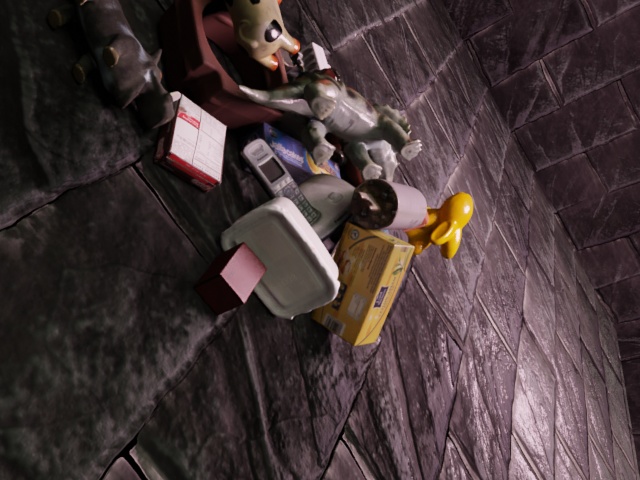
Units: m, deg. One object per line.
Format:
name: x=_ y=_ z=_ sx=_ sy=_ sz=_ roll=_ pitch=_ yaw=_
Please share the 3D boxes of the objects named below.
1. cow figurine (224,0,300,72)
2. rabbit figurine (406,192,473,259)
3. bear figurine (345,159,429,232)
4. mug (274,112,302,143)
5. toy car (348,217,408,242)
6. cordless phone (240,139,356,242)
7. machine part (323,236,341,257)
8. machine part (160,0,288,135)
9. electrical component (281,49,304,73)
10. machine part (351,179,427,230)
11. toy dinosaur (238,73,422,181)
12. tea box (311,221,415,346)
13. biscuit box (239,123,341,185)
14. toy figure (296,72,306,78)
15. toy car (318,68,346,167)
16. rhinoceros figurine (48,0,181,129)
cow figurine: x=-0.113 y=-0.365 z=0.806 sx=0.127 sy=0.085 sz=0.195 roll=3 pitch=67 yaw=-61
rabbit figurine: x=0.260 y=-0.044 z=1.200 sx=0.121 sy=0.173 sz=0.162 roll=42 pitch=35 yaw=-39
bear figurine: x=0.132 y=-0.105 z=1.105 sx=0.120 sy=0.132 sz=0.196 roll=46 pitch=29 yaw=-81
mug: x=-0.046 y=-0.210 z=0.963 sx=0.109 sy=0.080 sz=0.107 roll=33 pitch=43 yaw=-4
toy car: x=0.096 y=-0.003 z=0.998 sx=0.161 sy=0.103 sz=0.109 roll=61 pitch=31 yaw=-23
cordless phone: x=-0.034 y=-0.087 z=0.830 sx=0.146 sy=0.089 sz=0.184 roll=-42 pitch=104 yaw=-34
machine part: x=-0.002 y=-0.003 z=0.922 sx=0.138 sy=0.039 sz=0.084 roll=54 pitch=42 yaw=-21
machine part: x=-0.147 y=-0.278 z=0.851 sx=0.201 sy=0.087 sz=0.201 roll=11 pitch=59 yaw=-52
electrical component: x=-0.074 y=-0.358 z=1.045 sx=0.102 sy=0.045 sz=0.078 roll=-2 pitch=72 yaw=-56
machine part: x=0.114 y=-0.053 z=0.855 sx=0.243 sy=0.079 sz=0.079 roll=0 pitch=69 yaw=-65
toy dinosaur: x=0.027 y=-0.203 z=0.885 sx=0.404 sy=0.131 sz=0.192 roll=27 pitch=23 yaw=-37
tea box: x=0.065 y=0.066 z=0.835 sx=0.098 sy=0.169 sz=0.068 roll=30 pitch=14 yaw=34
biscuit box: x=-0.045 y=-0.127 z=0.917 sx=0.202 sy=0.063 sz=0.059 roll=20 pitch=53 yaw=-49
toy figure: x=0.012 y=-0.297 z=1.115 sx=0.154 sy=0.058 sz=0.064 roll=20 pitch=30 yaw=-45
toy car: x=0.021 y=-0.237 z=1.055 sx=0.089 sy=0.053 sz=0.201 roll=-76 pitch=160 yaw=-45
rhinoceros figurine: x=-0.255 y=-0.230 z=0.684 sx=0.190 sy=0.073 sz=0.112 roll=61 pitch=26 yaw=-7
